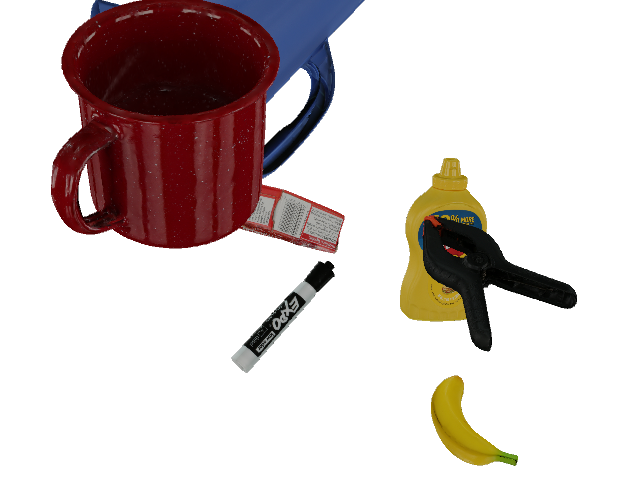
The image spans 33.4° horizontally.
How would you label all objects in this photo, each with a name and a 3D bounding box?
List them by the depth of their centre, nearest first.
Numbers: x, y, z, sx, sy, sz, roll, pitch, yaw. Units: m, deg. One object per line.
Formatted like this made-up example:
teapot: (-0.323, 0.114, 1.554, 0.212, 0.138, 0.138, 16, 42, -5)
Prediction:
mug: (-0.073, -0.044, 0.478, 0.093, 0.081, 0.117, 27, 49, 21)
gelatin box: (-0.036, -0.018, 0.704, 0.073, 0.030, 0.089, 15, -3, 30)
pitcher: (-0.055, -0.171, 0.874, 0.145, 0.149, 0.242, 25, 56, 30)
marker: (-0.030, 0.064, 0.920, 0.020, 0.121, 0.020, 38, -17, 14)
clamp: (0.166, 0.031, 1.049, 0.120, 0.039, 0.171, -12, 47, -23)
mustard bottle: (0.148, -0.002, 1.261, 0.096, 0.192, 0.058, -1, 15, -11)
banana: (0.167, 0.217, 1.280, 0.069, 0.037, 0.198, 10, 20, -17)
